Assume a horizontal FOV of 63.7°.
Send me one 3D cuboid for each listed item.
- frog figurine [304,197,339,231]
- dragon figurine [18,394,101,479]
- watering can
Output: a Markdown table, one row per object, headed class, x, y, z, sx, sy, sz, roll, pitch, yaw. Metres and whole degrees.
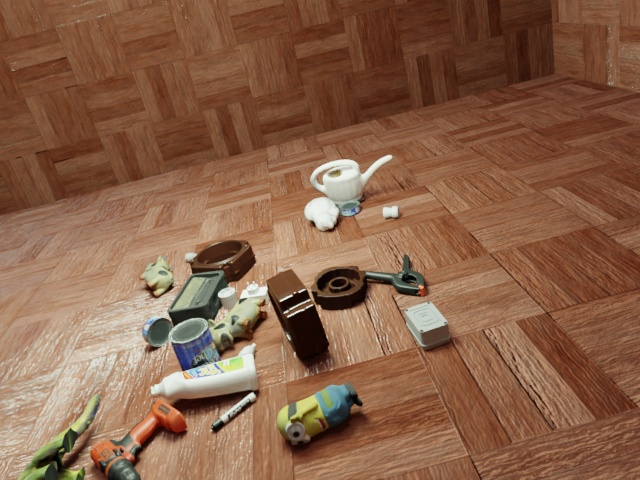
| class | x | y | z | sx | sy | sz | roll | pitch | yaw |
| --- | --- | --- | --- | --- | --- | --- | --- | --- | --- |
| frog figurine | 0.006 | -0.102 | 2.024 | 0.137 | 0.121 | 0.161 | 6 | 13 | -1 |
| dragon figurine | -0.625 | 0.513 | 1.091 | 0.242 | 0.120 | 0.417 | -21 | 23 | 5 |
| watering can | 0.139 | -0.244 | 2.139 | 0.347 | 0.219 | 0.106 | -9 | 44 | 8 |
